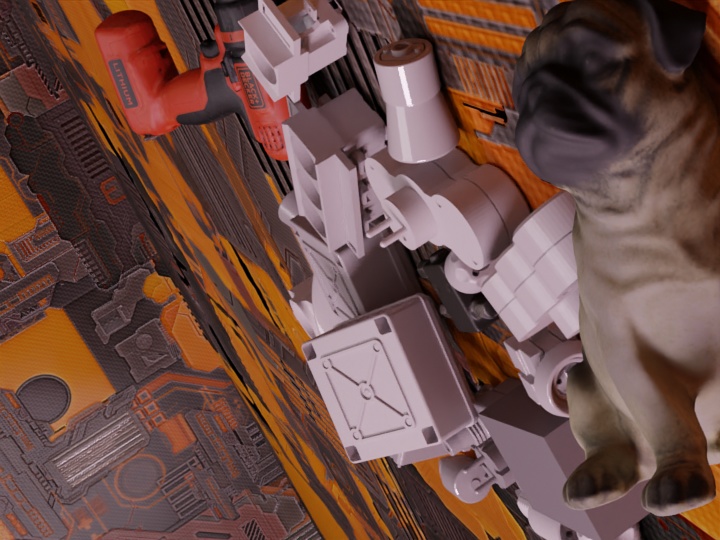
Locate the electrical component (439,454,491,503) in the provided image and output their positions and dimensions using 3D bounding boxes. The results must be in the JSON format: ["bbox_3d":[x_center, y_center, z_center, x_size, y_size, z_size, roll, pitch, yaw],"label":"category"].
[{"bbox_3d":[0.099,0.202,1.064,0.040,0.040,0.078,61,166,-16],"label":"electrical component"}]

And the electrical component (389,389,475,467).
[{"bbox_3d":[0.061,0.122,0.939,0.062,0.096,0.061,42,130,47],"label":"electrical component"}]

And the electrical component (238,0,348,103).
[{"bbox_3d":[-0.043,-0.153,0.717,0.042,0.064,0.081,55,166,14],"label":"electrical component"}]

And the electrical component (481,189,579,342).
[{"bbox_3d":[0.112,0.011,0.563,0.073,0.052,0.138,54,166,12],"label":"electrical component"}]

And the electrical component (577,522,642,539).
[{"bbox_3d":[0.178,0.192,0.760,0.043,0.043,0.062,43,161,46],"label":"electrical component"}]

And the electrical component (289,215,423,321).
[{"bbox_3d":[0.000,0.000,0.926,0.109,0.056,0.108,35,154,58],"label":"electrical component"}]

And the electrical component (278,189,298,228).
[{"bbox_3d":[-0.043,-0.046,1.001,0.055,0.045,0.045,48,163,34],"label":"electrical component"}]

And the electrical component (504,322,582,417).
[{"bbox_3d":[0.122,0.061,0.658,0.066,0.048,0.055,63,173,-20],"label":"electrical component"}]

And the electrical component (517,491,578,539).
[{"bbox_3d":[0.154,0.189,0.835,0.043,0.043,0.081,60,166,-10],"label":"electrical component"}]

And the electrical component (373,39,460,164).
[{"bbox_3d":[0.031,-0.101,0.627,0.044,0.044,0.065,40,154,51],"label":"electrical component"}]

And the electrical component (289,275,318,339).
[{"bbox_3d":[-0.010,0.079,1.125,0.150,0.062,0.089,62,166,-19],"label":"electrical component"}]

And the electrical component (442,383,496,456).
[{"bbox_3d":[0.094,0.124,0.861,0.048,0.062,0.048,53,166,20],"label":"electrical component"}]

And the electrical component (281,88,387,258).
[{"bbox_3d":[-0.013,-0.073,0.793,0.078,0.063,0.121,51,165,25],"label":"electrical component"}]

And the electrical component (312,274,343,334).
[{"bbox_3d":[-0.011,0.028,1.032,0.079,0.043,0.077,-2,-92,-67],"label":"electrical component"}]

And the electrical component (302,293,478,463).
[{"bbox_3d":[0.023,0.086,0.843,0.109,0.056,0.108,-23,90,45],"label":"electrical component"}]

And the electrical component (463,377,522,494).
[{"bbox_3d":[0.111,0.137,0.799,0.083,0.076,0.047,61,166,-12],"label":"electrical component"}]

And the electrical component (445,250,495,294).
[{"bbox_3d":[0.073,-0.001,0.716,0.035,0.035,0.061,56,169,6],"label":"electrical component"}]

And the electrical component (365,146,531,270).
[{"bbox_3d":[0.038,-0.037,0.669,0.138,0.074,0.052,37,155,56],"label":"electrical component"}]
